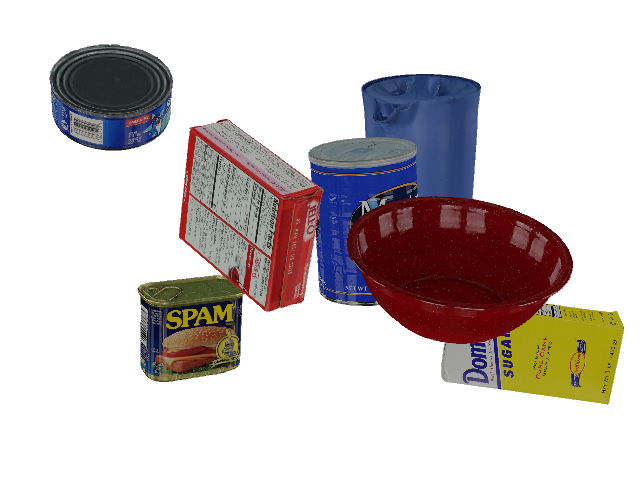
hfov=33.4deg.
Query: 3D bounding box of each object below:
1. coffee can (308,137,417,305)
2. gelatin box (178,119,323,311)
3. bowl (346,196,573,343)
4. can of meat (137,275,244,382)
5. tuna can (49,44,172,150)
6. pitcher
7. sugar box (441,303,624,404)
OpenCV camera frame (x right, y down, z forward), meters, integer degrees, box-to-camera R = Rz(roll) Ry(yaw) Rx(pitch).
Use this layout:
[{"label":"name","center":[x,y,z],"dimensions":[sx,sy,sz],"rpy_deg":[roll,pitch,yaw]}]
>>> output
[{"label":"coffee can","center":[0.044,-0.020,1.026],"dimensions":[0.103,0.140,0.103],"rpy_deg":[-4,17,1]},{"label":"gelatin box","center":[-0.040,-0.015,0.588],"dimensions":[0.030,0.073,0.089],"rpy_deg":[-18,41,-38]},{"label":"bowl","center":[0.098,0.027,0.776],"dimensions":[0.162,0.055,0.162],"rpy_deg":[2,30,-1]},{"label":"can of meat","center":[-0.126,0.086,1.041],"dimensions":[0.101,0.084,0.058],"rpy_deg":[-6,20,-27]},{"label":"tuna can","center":[-0.149,-0.103,0.764],"dimensions":[0.086,0.034,0.086],"rpy_deg":[5,43,-5]},{"label":"pitcher","center":[0.123,-0.069,1.240],"dimensions":[0.149,0.243,0.145],"rpy_deg":[-5,22,-8]},{"label":"sugar box","center":[0.219,0.112,1.117],"dimensions":[0.176,0.093,0.048],"rpy_deg":[6,21,3]}]
